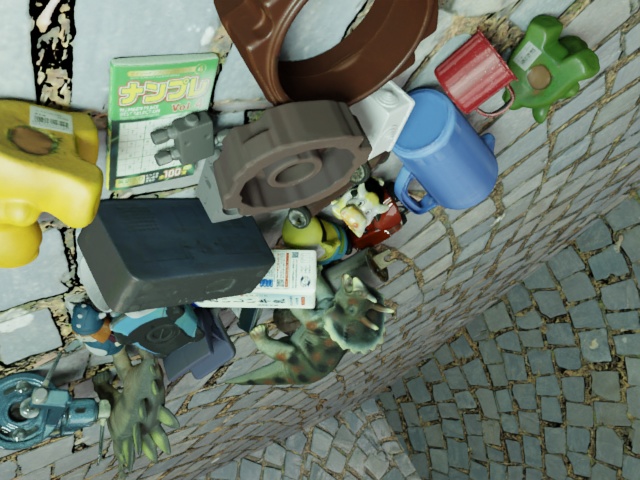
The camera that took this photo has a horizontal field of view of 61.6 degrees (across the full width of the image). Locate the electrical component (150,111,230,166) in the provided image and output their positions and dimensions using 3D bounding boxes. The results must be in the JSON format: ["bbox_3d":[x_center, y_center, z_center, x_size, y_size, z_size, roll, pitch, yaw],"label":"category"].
[{"bbox_3d":[-0.141,-0.114,0.600,0.094,0.021,0.063,-24,156,-23],"label":"electrical component"}]

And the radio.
[{"bbox_3d":[-0.178,0.014,0.704,0.229,0.131,0.073,-6,144,-45],"label":"radio"}]

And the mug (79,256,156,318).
[{"bbox_3d":[-0.249,0.048,0.729,0.107,0.110,0.080,-28,155,-44],"label":"mug"}]

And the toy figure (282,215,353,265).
[{"bbox_3d":[-0.005,-0.002,0.950,0.082,0.089,0.180,-37,164,22],"label":"toy figure"}]

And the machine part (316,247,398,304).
[{"bbox_3d":[0.045,0.082,1.051,0.243,0.079,0.079,-30,159,26],"label":"machine part"}]

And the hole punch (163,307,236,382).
[{"bbox_3d":[-0.237,0.193,1.000,0.142,0.116,0.092,-37,162,17],"label":"hole punch"}]

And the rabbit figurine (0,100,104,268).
[{"bbox_3d":[-0.293,-0.032,0.492,0.162,0.122,0.173,-2,144,-40],"label":"rabbit figurine"}]

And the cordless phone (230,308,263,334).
[{"bbox_3d":[-0.082,0.089,1.037,0.184,0.089,0.146,-26,156,-29],"label":"cordless phone"}]

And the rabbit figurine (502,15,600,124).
[{"bbox_3d":[0.372,-0.263,0.853,0.170,0.121,0.159,-31,155,-41],"label":"rabbit figurine"}]

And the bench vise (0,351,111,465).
[{"bbox_3d":[-0.444,0.277,0.874,0.223,0.129,0.240,18,145,-25],"label":"bench vise"}]

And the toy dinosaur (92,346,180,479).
[{"bbox_3d":[-0.358,0.331,1.027,0.105,0.199,0.471,-10,147,-34],"label":"toy dinosaur"}]

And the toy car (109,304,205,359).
[{"bbox_3d":[-0.252,0.111,0.838,0.109,0.103,0.161,-28,148,4],"label":"toy car"}]

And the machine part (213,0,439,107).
[{"bbox_3d":[0.015,-0.222,0.535,0.201,0.087,0.201,-33,158,1],"label":"machine part"}]

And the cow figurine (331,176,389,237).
[{"bbox_3d":[0.072,-0.060,0.869,0.098,0.068,0.167,-43,-171,7],"label":"cow figurine"}]

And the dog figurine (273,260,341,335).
[{"bbox_3d":[-0.023,0.125,1.173,0.191,0.121,0.172,-14,122,2],"label":"dog figurine"}]

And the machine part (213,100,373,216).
[{"bbox_3d":[-0.033,-0.089,0.598,0.179,0.056,0.179,-20,166,-5],"label":"machine part"}]

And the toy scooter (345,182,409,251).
[{"bbox_3d":[0.102,-0.035,1.025,0.135,0.075,0.183,-30,161,-1],"label":"toy scooter"}]

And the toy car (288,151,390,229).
[{"bbox_3d":[0.024,-0.086,0.799,0.202,0.053,0.089,-37,-177,43],"label":"toy car"}]

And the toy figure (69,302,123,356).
[{"bbox_3d":[-0.346,0.140,0.835,0.064,0.058,0.154,-10,155,-6],"label":"toy figure"}]

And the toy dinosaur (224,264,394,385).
[{"bbox_3d":[-0.017,0.191,0.993,0.404,0.192,0.131,-55,162,28],"label":"toy dinosaur"}]
